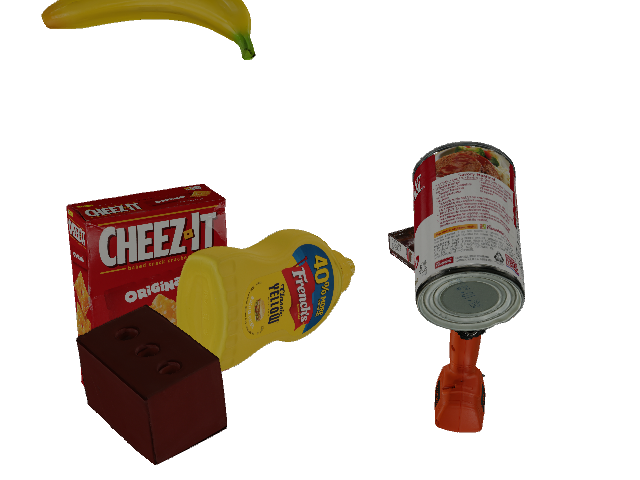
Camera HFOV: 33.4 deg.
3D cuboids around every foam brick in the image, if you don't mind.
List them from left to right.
[{"bbox_3d":[-0.100,0.084,0.629,0.052,0.051,0.078,-25,39,-35],"label":"foam brick"}]

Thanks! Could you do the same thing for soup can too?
[{"bbox_3d":[0.093,-0.002,0.674,0.068,0.102,0.068,2,-37,1],"label":"soup can"}]

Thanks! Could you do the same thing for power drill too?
[{"bbox_3d":[0.158,0.110,1.154,0.057,0.188,0.184,7,25,8],"label":"power drill"}]

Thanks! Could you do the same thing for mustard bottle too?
[{"bbox_3d":[-0.035,0.041,0.901,0.058,0.096,0.191,11,17,37],"label":"mustard bottle"}]

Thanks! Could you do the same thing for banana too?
[{"bbox_3d":[-0.140,-0.199,0.913,0.198,0.069,0.037,10,-42,15],"label":"banana"}]

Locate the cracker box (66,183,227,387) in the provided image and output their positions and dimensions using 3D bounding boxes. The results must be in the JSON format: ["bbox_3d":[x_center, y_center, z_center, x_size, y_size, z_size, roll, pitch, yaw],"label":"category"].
[{"bbox_3d":[-0.185,0.058,1.182,0.163,0.214,0.072,-11,23,-29],"label":"cracker box"}]

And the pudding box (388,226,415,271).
[{"bbox_3d":[0.171,0.006,1.600,0.113,0.039,0.090,-18,27,-20],"label":"pudding box"}]
